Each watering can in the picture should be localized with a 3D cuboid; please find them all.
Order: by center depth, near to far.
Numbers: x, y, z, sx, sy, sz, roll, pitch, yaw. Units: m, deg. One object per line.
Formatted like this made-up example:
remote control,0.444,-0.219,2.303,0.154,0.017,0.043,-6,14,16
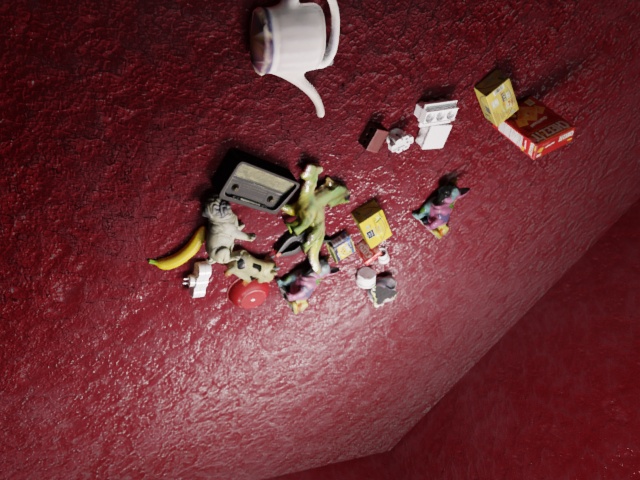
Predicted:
watering can,-0.059,-0.434,1.221,0.225,0.106,0.339,-14,133,-23

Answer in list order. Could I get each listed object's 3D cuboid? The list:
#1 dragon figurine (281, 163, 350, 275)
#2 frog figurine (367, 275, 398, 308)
dragon figurine,0.005,-0.082,1.633,0.244,0.124,0.401,-37,135,-10
frog figurine,0.267,0.207,2.163,0.136,0.123,0.160,-56,174,13
